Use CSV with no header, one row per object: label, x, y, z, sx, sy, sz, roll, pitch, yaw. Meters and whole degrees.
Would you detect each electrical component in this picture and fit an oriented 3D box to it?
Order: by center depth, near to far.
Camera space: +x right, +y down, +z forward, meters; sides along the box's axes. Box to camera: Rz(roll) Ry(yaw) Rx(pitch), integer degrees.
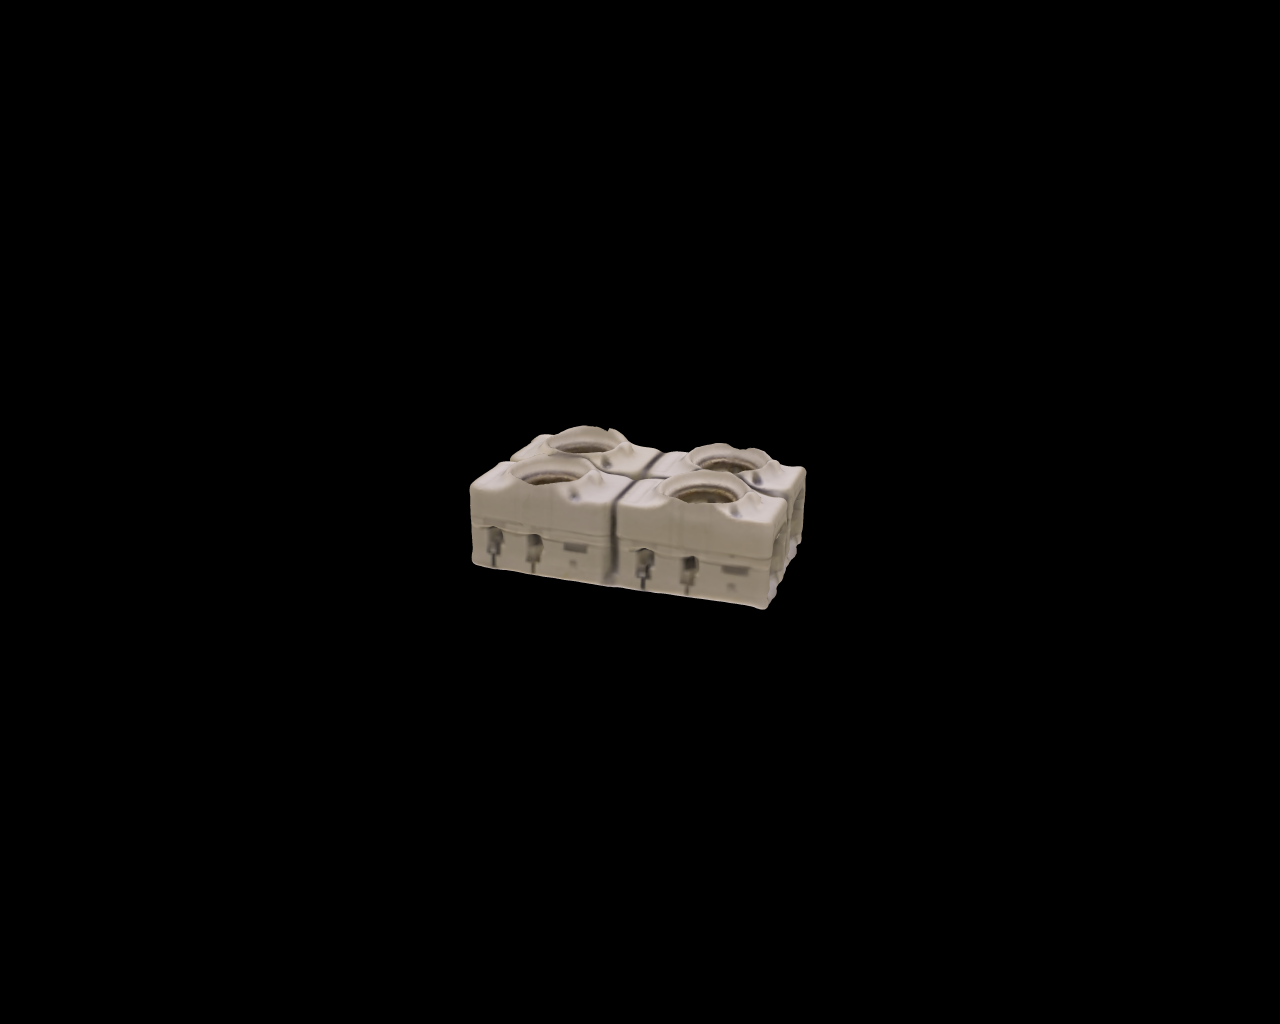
electrical component,0.001,-0.003,0.650,0.186,0.060,0.105,8,24,18
